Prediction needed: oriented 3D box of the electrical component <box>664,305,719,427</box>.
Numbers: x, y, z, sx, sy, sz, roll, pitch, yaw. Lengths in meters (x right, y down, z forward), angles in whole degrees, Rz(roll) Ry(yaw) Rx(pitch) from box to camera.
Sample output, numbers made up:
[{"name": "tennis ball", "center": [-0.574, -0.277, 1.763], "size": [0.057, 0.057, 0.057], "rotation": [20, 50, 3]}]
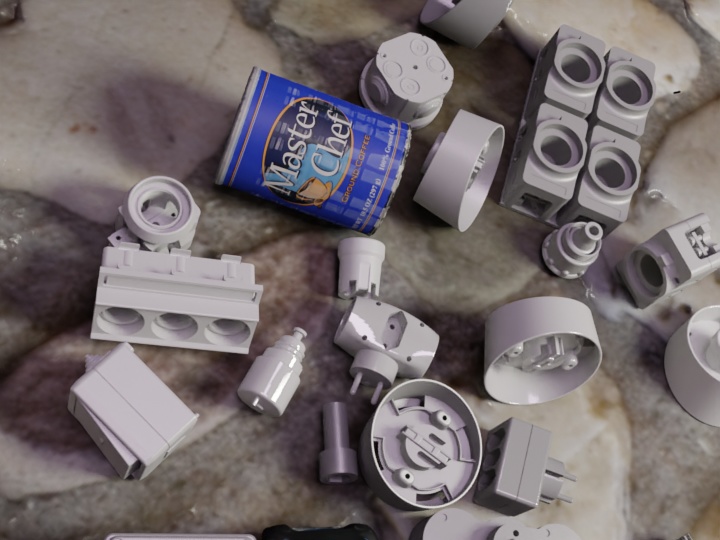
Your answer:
[{"name": "electrical component", "center": [0.330, 0.084, 0.978], "size": [0.099, 0.064, 0.099], "rotation": [7, 53, -9]}]

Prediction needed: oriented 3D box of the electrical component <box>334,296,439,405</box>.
[{"name": "electrical component", "center": [0.016, 0.072, 0.883], "size": [0.077, 0.043, 0.079], "rotation": [26, 63, -6]}]

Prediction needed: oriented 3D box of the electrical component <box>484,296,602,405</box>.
[{"name": "electrical component", "center": [0.151, 0.066, 0.901], "size": [0.099, 0.099, 0.064], "rotation": [6, 60, -15]}]

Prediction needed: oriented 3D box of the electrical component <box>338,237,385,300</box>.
[{"name": "electrical component", "center": [0.000, 0.000, 0.911], "size": [0.040, 0.040, 0.046], "rotation": [9, 72, -14]}]

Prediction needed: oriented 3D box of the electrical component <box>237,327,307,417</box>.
[{"name": "electrical component", "center": [-0.066, 0.080, 0.856], "size": [0.040, 0.040, 0.078], "rotation": [31, 63, -3]}]

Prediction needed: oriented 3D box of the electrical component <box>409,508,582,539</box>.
[{"name": "electrical component", "center": [0.114, 0.218, 0.836], "size": [0.138, 0.073, 0.052], "rotation": [11, 65, -13]}]

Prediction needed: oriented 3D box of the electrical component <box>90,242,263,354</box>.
[{"name": "electrical component", "center": [-0.144, 0.022, 0.839], "size": [0.121, 0.078, 0.063], "rotation": [7, 48, -15]}]

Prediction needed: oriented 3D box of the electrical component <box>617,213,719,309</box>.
[{"name": "electrical component", "center": [0.278, -0.006, 0.971], "size": [0.056, 0.089, 0.050], "rotation": [-21, 76, -24]}]

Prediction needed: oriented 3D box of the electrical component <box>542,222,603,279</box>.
[{"name": "electrical component", "center": [0.196, -0.023, 0.968], "size": [0.048, 0.062, 0.048], "rotation": [6, 67, -15]}]

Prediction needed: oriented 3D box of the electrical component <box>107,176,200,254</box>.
[{"name": "electrical component", "center": [-0.164, -0.040, 0.866], "size": [0.078, 0.057, 0.058], "rotation": [-35, 82, -26]}]

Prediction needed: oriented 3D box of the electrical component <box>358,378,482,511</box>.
[{"name": "electrical component", "center": [0.047, 0.141, 0.852], "size": [0.099, 0.064, 0.099], "rotation": [6, 67, -15]}]

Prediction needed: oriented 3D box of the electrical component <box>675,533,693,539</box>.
[{"name": "electrical component", "center": [0.270, 0.248, 0.893], "size": [0.040, 0.040, 0.046], "rotation": [-19, 70, -23]}]

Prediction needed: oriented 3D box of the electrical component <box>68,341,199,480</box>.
[{"name": "electrical component", "center": [-0.177, 0.103, 0.799], "size": [0.096, 0.061, 0.061], "rotation": [44, 63, 4]}]

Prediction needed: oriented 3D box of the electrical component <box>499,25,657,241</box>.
[{"name": "electrical component", "center": [0.211, -0.132, 1.019], "size": [0.105, 0.060, 0.186], "rotation": [21, 64, -8]}]

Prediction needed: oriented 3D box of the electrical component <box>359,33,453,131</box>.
[{"name": "electrical component", "center": [0.043, -0.173, 0.989], "size": [0.080, 0.051, 0.080], "rotation": [6, 67, -15]}]

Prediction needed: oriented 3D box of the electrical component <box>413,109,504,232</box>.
[{"name": "electrical component", "center": [0.090, -0.089, 0.946], "size": [0.064, 0.099, 0.099], "rotation": [28, 63, 2]}]

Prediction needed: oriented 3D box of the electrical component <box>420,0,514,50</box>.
[{"name": "electrical component", "center": [0.109, -0.261, 1.023], "size": [0.064, 0.099, 0.099], "rotation": [32, 63, -10]}]

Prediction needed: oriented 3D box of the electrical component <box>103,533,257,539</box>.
[{"name": "electrical component", "center": [-0.130, 0.244, 0.759], "size": [0.109, 0.056, 0.108], "rotation": [4, 67, -16]}]

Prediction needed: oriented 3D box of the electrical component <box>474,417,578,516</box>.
[{"name": "electrical component", "center": [0.142, 0.168, 0.881], "size": [0.077, 0.047, 0.065], "rotation": [21, 64, -8]}]
